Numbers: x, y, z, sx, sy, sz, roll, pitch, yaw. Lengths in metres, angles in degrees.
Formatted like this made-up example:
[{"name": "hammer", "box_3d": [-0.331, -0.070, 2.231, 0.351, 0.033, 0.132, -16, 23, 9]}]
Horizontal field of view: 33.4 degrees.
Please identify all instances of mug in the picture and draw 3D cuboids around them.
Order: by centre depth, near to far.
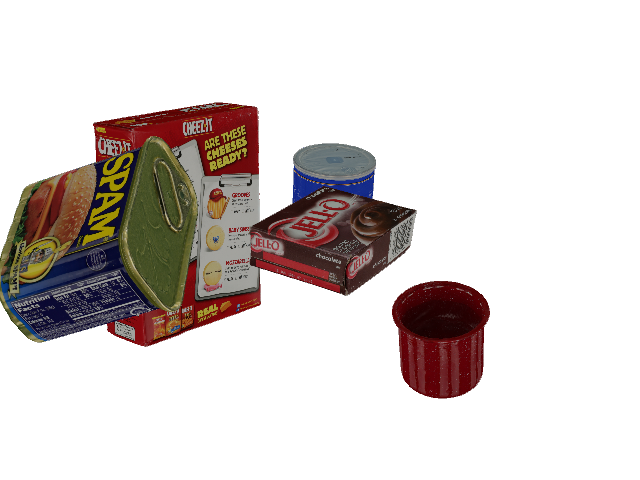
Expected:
[{"name": "mug", "box_3d": [0.121, 0.092, 1.049, 0.093, 0.081, 0.117, 7, 37, 17]}]

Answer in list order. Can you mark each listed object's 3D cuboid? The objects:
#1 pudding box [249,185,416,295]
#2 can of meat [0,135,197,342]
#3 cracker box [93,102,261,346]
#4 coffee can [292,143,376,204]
[{"name": "pudding box", "box_3d": [0.011, -0.002, 0.842, 0.090, 0.039, 0.113, 17, 26, 27]}, {"name": "can of meat", "box_3d": [-0.120, 0.000, 0.575, 0.084, 0.102, 0.057, -16, -49, 18]}, {"name": "cracker box", "box_3d": [-0.139, -0.021, 1.063, 0.072, 0.214, 0.163, 12, 20, 39]}, {"name": "coffee can", "box_3d": [0.015, -0.039, 1.345, 0.103, 0.140, 0.103, 2, 27, -1]}]
